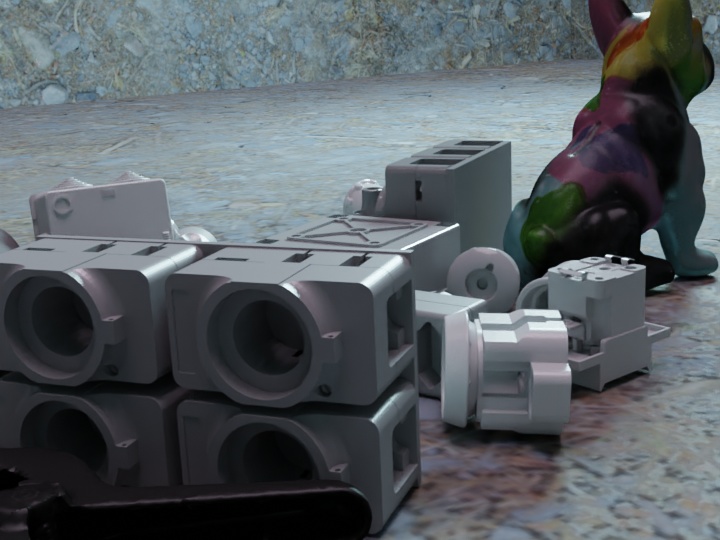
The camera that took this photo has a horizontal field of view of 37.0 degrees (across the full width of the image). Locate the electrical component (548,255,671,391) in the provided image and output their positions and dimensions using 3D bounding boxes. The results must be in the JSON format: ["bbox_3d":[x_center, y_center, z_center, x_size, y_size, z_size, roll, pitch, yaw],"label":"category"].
[{"bbox_3d":[0.130,0.027,0.591,0.081,0.063,0.042,-14,17,-38],"label":"electrical component"}]

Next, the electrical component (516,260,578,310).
[{"bbox_3d":[0.126,0.020,0.656,0.045,0.045,0.055,6,16,30],"label":"electrical component"}]

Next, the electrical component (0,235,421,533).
[{"bbox_3d":[-0.073,0.046,0.465,0.186,0.105,0.060,3,15,20],"label":"electrical component"}]

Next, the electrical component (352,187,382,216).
[{"bbox_3d":[0.011,-0.034,0.857,0.048,0.062,0.048,-2,14,1],"label":"electrical component"}]

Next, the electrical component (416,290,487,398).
[{"bbox_3d":[0.037,0.034,0.611,0.083,0.047,0.076,7,17,35],"label":"electrical component"}]

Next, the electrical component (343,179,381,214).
[{"bbox_3d":[0.018,-0.053,0.972,0.048,0.048,0.062,-13,24,-36],"label":"electrical component"}]

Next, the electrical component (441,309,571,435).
[{"bbox_3d":[0.069,0.049,0.527,0.057,0.058,0.078,1,15,2],"label":"electrical component"}]

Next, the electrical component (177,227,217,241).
[{"bbox_3d":[-0.129,-0.013,0.835,0.043,0.043,0.062,-2,13,3],"label":"electrical component"}]

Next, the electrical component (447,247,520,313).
[{"bbox_3d":[0.087,0.006,0.724,0.048,0.048,0.062,2,8,16],"label":"electrical component"}]

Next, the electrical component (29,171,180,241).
[{"bbox_3d":[-0.175,-0.016,0.748,0.100,0.099,0.048,-9,3,-26],"label":"electrical component"}]

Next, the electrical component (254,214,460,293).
[{"bbox_3d":[0.000,0.000,0.734,0.109,0.056,0.109,6,16,30],"label":"electrical component"}]

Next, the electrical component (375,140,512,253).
[{"bbox_3d":[0.069,-0.048,0.847,0.062,0.089,0.150,4,15,23],"label":"electrical component"}]

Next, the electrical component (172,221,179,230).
[{"bbox_3d":[-0.171,-0.016,0.865,0.044,0.044,0.065,-2,19,2],"label":"electrical component"}]
